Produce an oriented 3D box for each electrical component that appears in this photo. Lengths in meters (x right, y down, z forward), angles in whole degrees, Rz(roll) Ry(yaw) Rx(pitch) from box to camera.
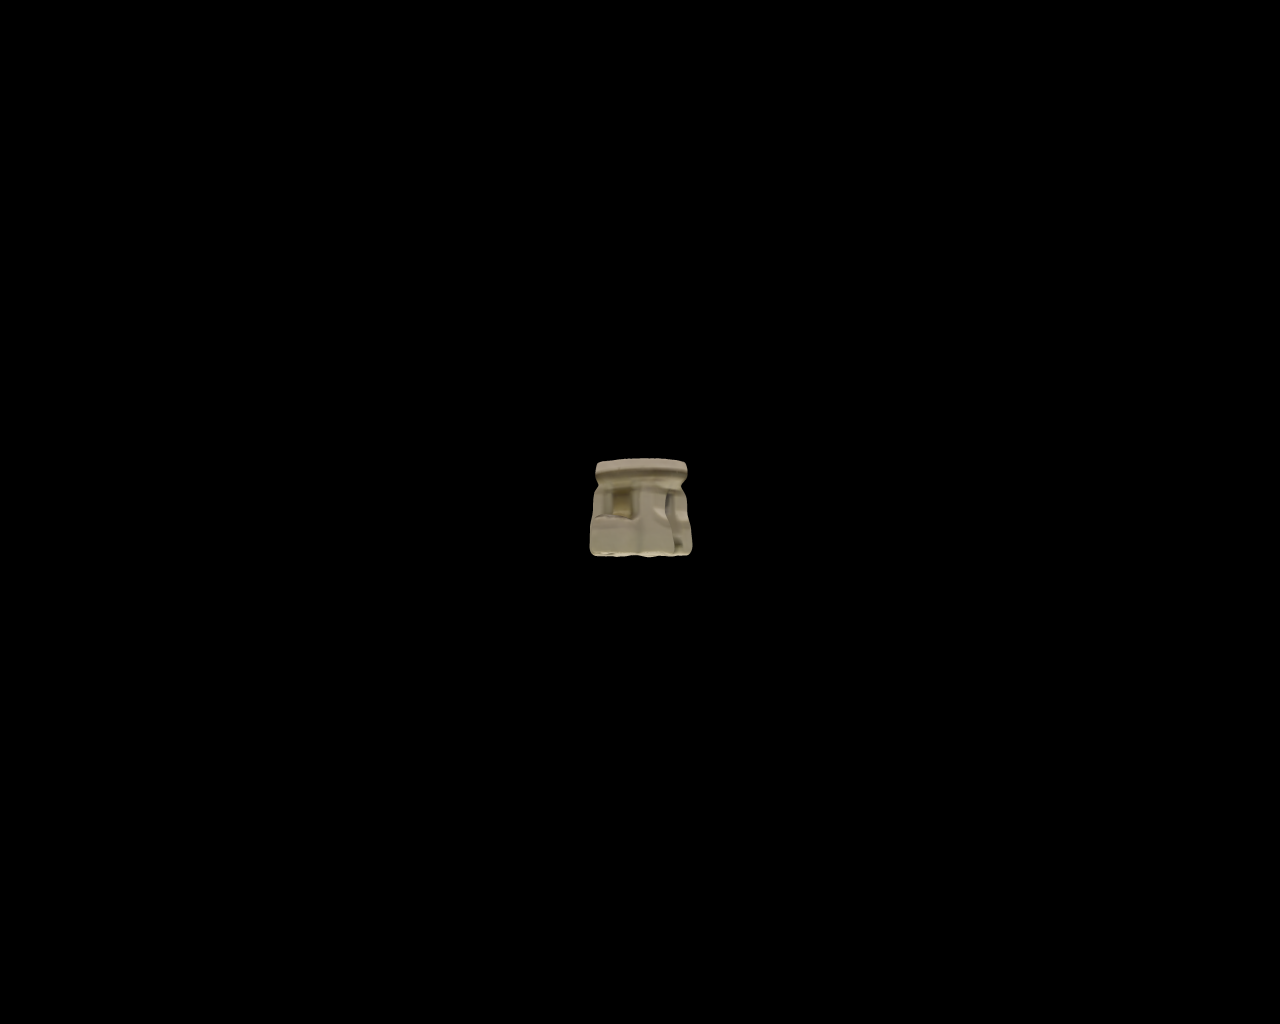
[{"bbox_3d":[0.001,-0.003,0.650,0.058,0.057,0.078,-3,-5,32],"label":"electrical component"}]
